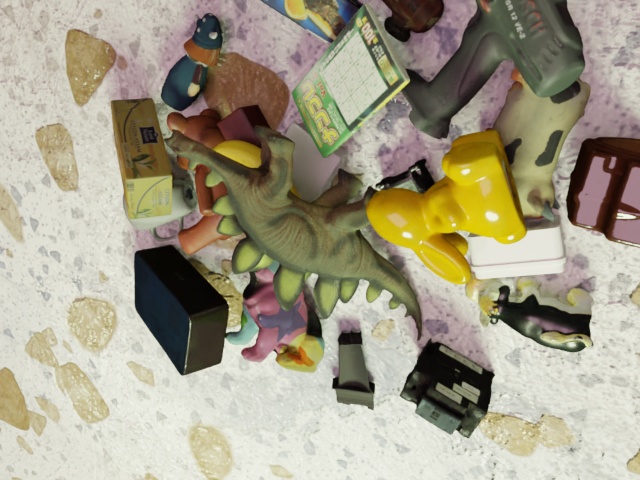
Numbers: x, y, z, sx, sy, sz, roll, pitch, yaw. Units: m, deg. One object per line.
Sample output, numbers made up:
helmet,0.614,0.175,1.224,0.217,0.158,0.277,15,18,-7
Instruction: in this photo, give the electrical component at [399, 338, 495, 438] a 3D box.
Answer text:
electrical component,0.182,0.214,0.773,0.115,0.134,0.058,28,117,15

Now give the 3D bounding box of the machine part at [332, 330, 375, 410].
machine part,0.054,0.215,0.887,0.084,0.039,0.138,8,113,27

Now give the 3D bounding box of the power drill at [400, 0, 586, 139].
power drill,0.168,-0.231,0.603,0.207,0.086,0.232,-38,74,36

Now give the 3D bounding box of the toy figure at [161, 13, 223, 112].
toy figure,-0.190,-0.269,0.813,0.064,0.058,0.154,39,114,0

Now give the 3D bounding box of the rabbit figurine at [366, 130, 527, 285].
rabbit figurine,0.144,-0.036,0.636,0.173,0.122,0.162,-14,116,20

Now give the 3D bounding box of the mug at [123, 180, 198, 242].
mug,-0.263,-0.053,0.910,0.107,0.081,0.109,-12,98,18

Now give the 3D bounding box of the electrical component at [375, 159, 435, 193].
electrical component,0.137,-0.045,0.749,0.075,0.048,0.119,-29,95,30

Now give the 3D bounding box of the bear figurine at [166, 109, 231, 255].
bear figurine,-0.182,-0.096,0.836,0.132,0.120,0.195,-29,93,33

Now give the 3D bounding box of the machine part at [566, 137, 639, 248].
machine part,0.370,-0.048,0.555,0.202,0.201,0.087,16,111,19

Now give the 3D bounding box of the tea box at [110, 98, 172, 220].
tea box,-0.278,-0.128,0.835,0.098,0.068,0.170,113,142,-53

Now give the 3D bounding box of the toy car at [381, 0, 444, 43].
toy car,0.074,-0.343,0.671,0.202,0.053,0.089,48,123,0

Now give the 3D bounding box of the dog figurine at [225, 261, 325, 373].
dog figurine,-0.051,0.086,0.849,0.191,0.109,0.219,18,95,-27

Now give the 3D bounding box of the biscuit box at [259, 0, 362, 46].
biscuit box,-0.039,-0.319,0.678,0.202,0.063,0.059,26,120,-16

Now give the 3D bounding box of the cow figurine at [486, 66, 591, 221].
cow figurine,0.257,-0.109,0.656,0.127,0.085,0.194,30,117,19

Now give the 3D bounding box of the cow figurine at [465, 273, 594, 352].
cow figurine,0.271,0.097,0.712,0.168,0.098,0.068,14,120,19

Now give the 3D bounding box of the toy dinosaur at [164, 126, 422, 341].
toy dinosaur,-0.001,-0.002,0.728,0.471,0.105,0.198,29,102,-21

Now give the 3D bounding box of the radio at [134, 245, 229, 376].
radio,-0.242,0.114,0.908,0.230,0.073,0.131,36,125,44
